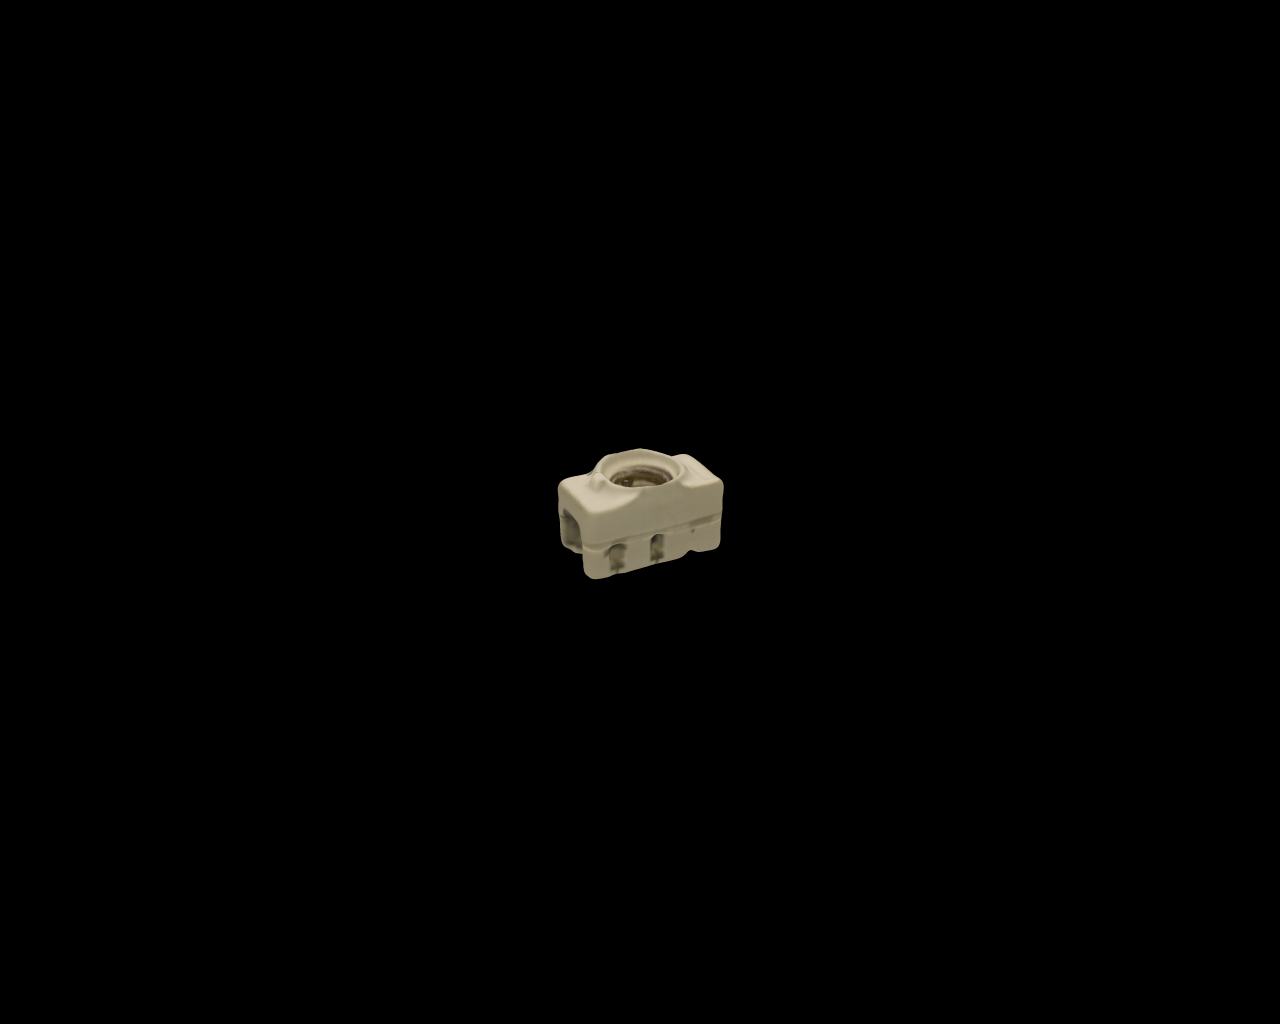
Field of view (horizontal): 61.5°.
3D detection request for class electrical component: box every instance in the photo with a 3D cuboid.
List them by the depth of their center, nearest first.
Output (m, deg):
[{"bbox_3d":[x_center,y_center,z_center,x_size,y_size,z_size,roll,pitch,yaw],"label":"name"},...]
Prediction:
[{"bbox_3d":[0.001,-0.003,0.650,0.090,0.055,0.050,-13,32,-22],"label":"electrical component"}]
